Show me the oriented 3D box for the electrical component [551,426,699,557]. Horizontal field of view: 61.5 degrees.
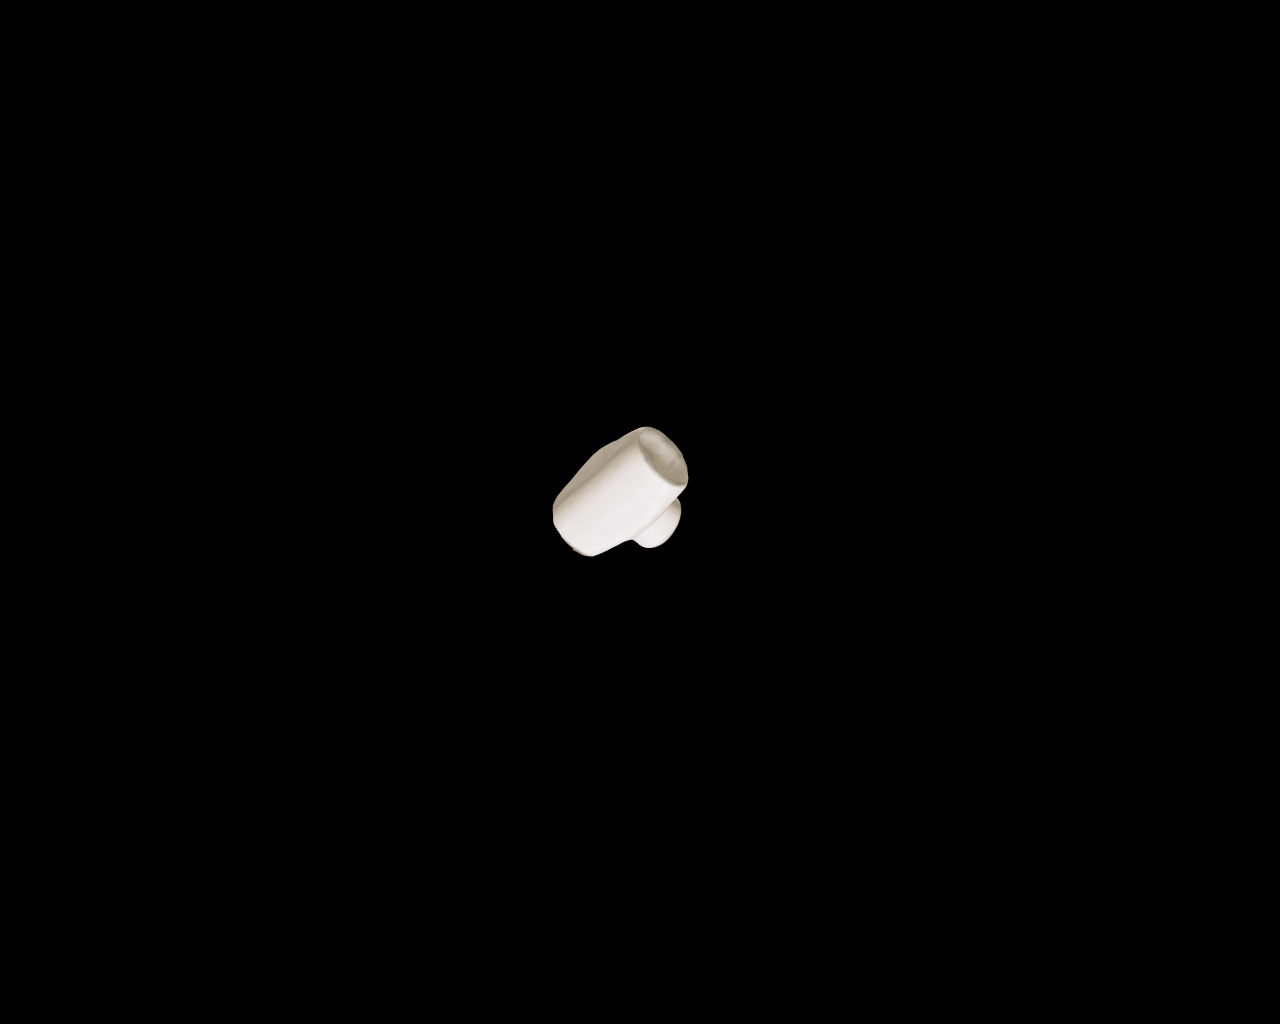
[{"bbox_3d":[0.001,-0.003,0.650,0.079,0.044,0.077,36,-58,-27],"label":"electrical component"}]
